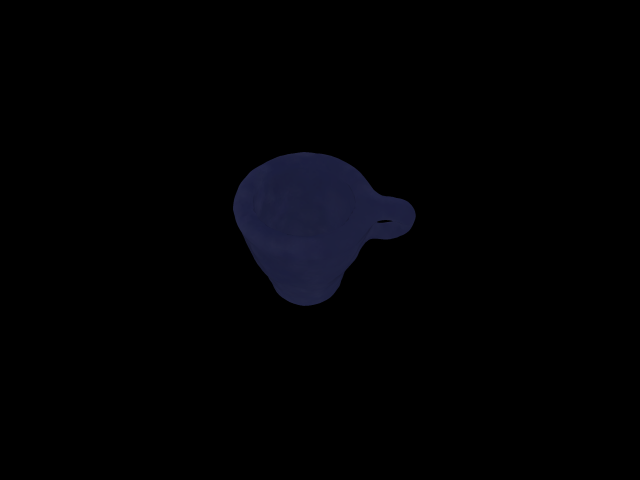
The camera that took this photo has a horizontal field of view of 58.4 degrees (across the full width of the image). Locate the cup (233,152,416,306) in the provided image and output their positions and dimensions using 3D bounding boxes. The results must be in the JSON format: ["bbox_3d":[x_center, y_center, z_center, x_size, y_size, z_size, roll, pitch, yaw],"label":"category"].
[{"bbox_3d":[0.004,0.001,0.400,0.117,0.095,0.091,2,50,2],"label":"cup"}]
